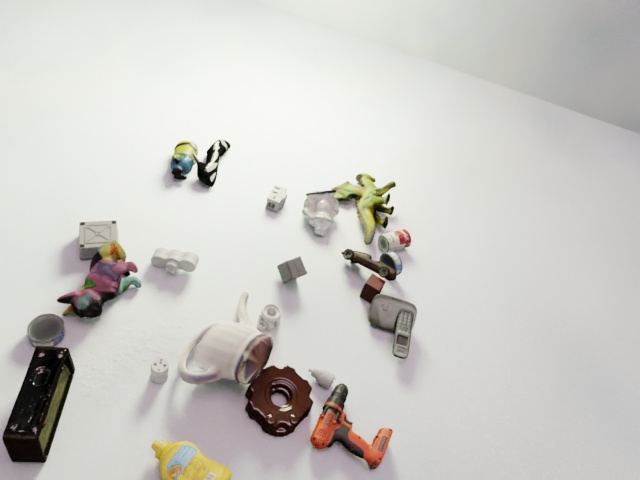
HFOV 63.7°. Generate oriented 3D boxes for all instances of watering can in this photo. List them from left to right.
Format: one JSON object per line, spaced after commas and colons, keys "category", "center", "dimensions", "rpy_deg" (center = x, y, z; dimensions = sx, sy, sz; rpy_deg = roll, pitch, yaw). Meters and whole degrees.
{"category": "watering can", "center": [-0.224, 0.264, 1.389], "dimensions": [0.225, 0.102, 0.354], "rpy_deg": [12, 37, 24]}

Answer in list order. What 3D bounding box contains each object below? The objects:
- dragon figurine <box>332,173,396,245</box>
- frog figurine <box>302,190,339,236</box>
{"category": "dragon figurine", "center": [0.147, -0.138, 1.939], "dimensions": [0.243, 0.119, 0.419], "rpy_deg": [14, 40, 20]}
{"category": "frog figurine", "center": [0.006, -0.093, 1.845], "dimensions": [0.138, 0.122, 0.160], "rpy_deg": [-2, 83, -32]}
